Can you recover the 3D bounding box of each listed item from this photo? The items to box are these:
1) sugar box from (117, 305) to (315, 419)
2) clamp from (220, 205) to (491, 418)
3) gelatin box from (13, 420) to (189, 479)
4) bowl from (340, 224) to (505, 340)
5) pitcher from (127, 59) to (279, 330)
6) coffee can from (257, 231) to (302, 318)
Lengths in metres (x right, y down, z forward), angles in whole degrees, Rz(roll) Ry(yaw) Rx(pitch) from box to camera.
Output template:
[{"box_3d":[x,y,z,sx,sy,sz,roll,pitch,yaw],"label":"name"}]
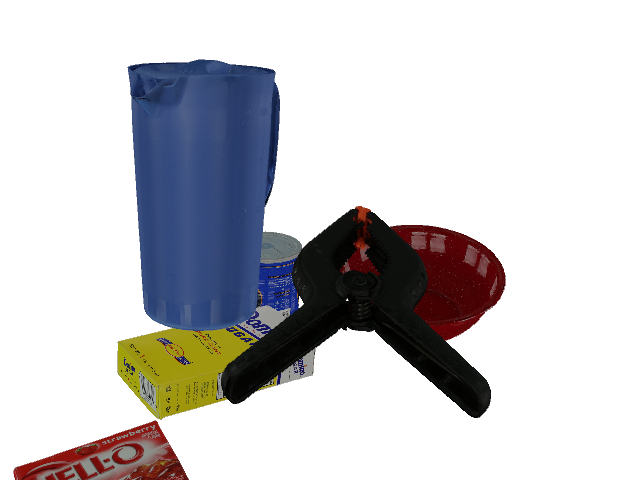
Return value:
[{"box_3d":[-0.103,0.117,1.062,0.175,0.048,0.093,-15,32,-31],"label":"sugar box"},{"box_3d":[0.036,0.045,0.721,0.164,0.036,0.209,8,34,7],"label":"clamp"},{"box_3d":[-0.122,0.144,0.604,0.089,0.030,0.073,-16,28,-20],"label":"gelatin box"},{"box_3d":[0.093,0.050,1.022,0.162,0.055,0.162,0,35,0],"label":"bowl"},{"box_3d":[-0.104,-0.047,1.002,0.149,0.243,0.145,-1,15,-11],"label":"pitcher"},{"box_3d":[-0.080,0.070,1.523,0.103,0.140,0.103,2,22,-1],"label":"coffee can"}]
